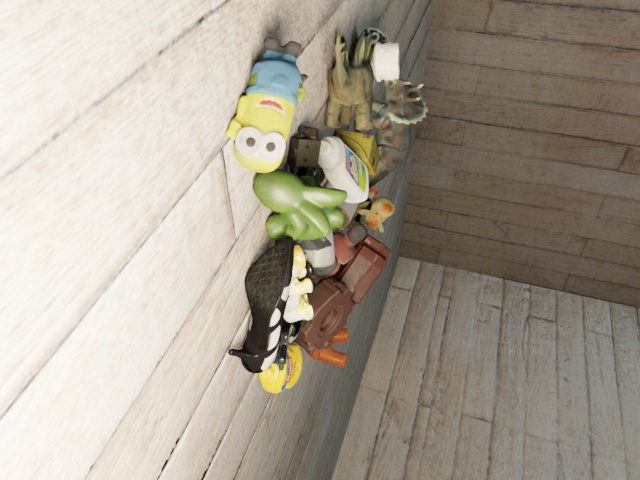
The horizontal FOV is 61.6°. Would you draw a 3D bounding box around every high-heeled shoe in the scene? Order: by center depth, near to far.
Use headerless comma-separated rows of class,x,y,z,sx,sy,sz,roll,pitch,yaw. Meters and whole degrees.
high-heeled shoe,-0.076,0.120,0.941,0.248,0.086,0.145,-62,149,1

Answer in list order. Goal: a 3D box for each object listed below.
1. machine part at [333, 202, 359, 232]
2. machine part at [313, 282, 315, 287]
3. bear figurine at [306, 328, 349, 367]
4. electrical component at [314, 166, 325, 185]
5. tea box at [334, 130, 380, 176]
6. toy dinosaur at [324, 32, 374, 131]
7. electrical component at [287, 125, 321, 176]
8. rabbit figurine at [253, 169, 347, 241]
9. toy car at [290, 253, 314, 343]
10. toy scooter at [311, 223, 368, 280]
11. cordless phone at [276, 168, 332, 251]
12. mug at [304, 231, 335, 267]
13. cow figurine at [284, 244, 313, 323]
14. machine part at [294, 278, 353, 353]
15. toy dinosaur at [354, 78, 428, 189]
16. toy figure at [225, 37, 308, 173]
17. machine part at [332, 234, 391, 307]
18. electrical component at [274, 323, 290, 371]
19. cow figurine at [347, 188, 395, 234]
machine part,0.062,-0.102,1.380,0.243,0.079,0.079,-62,160,-49
machine part,-0.041,0.121,1.241,0.138,0.039,0.084,77,36,-66
bear figurine,0.019,0.227,1.399,0.120,0.132,0.195,-82,180,-49
electrical component,-0.003,-0.150,1.179,0.094,0.021,0.063,-59,158,-55
tea box,0.092,-0.218,1.356,0.169,0.098,0.068,19,83,-75
toy dinosaur,0.064,-0.333,1.135,0.471,0.105,0.198,-65,157,-75
electrical component,-0.032,-0.162,1.008,0.078,0.045,0.102,-14,116,-44
rabbit figurine,-0.040,-0.055,0.887,0.170,0.159,0.121,32,80,-60
toy car,-0.058,0.122,1.127,0.073,0.056,0.201,-28,129,-65
toy scooter,0.035,0.031,1.323,0.184,0.075,0.135,-40,-178,-13
cordless phone,-0.030,-0.071,1.059,0.146,0.089,0.184,-14,104,-74
mug,-0.002,-0.004,1.197,0.109,0.081,0.107,-43,136,-66
cow figurine,-0.066,0.084,1.013,0.068,0.098,0.167,-117,-161,-53
machine part,0.008,0.176,1.246,0.179,0.056,0.179,-35,142,-34
toy dinosaur,0.194,-0.283,1.522,0.131,0.192,0.404,-58,155,-50
toy figure,-0.068,-0.183,0.749,0.089,0.082,0.180,30,70,-74
machine part,0.088,0.079,1.433,0.201,0.087,0.201,-56,-171,-2
electrical component,-0.085,0.206,1.049,0.119,0.048,0.074,-80,175,-61
cow figurine,0.126,-0.070,1.432,0.195,0.085,0.127,-19,-144,59
